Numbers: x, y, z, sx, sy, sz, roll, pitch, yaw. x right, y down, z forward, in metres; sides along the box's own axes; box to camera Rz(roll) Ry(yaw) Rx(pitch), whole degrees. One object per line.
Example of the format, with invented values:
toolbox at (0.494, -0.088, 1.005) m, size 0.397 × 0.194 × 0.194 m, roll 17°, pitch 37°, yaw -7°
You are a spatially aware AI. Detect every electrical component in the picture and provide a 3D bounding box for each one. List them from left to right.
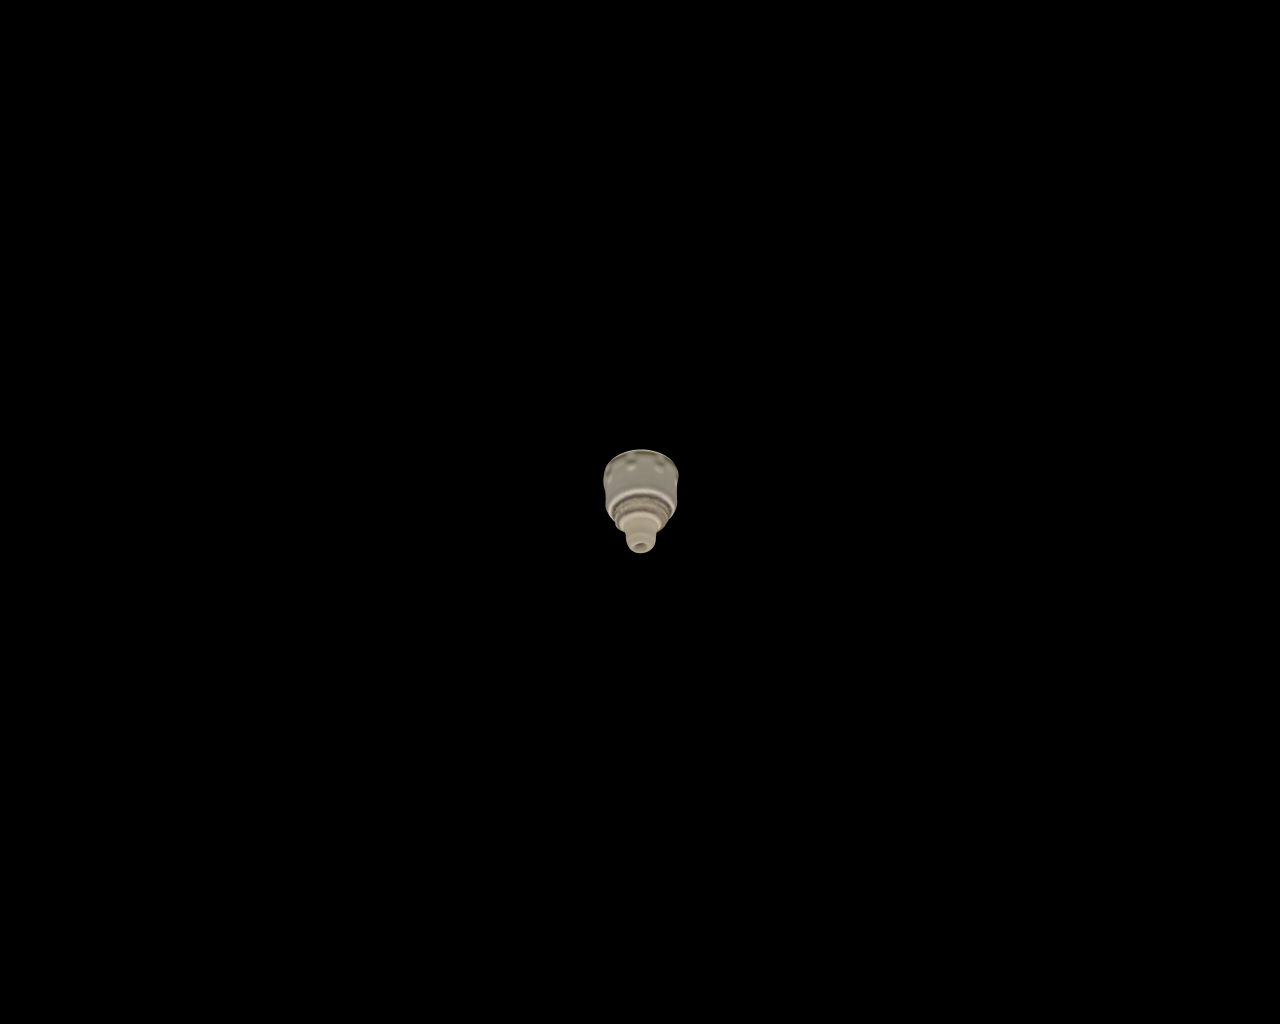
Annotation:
electrical component at (0.001, -0.003, 0.650) m, size 0.048 × 0.062 × 0.048 m, roll 0°, pitch -37°, yaw 0°
